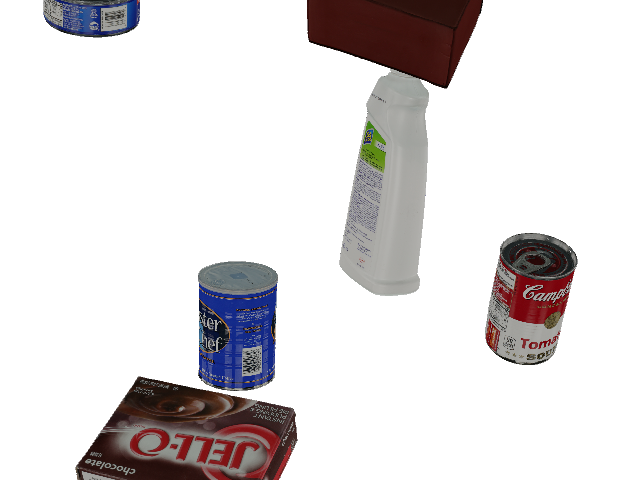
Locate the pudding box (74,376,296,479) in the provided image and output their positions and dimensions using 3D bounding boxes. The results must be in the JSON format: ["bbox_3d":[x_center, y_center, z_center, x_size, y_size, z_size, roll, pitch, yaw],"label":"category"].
[{"bbox_3d":[-0.081,0.135,0.665,0.113,0.039,0.090,8,32,15],"label":"pudding box"}]

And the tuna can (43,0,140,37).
[{"bbox_3d":[-0.202,-0.211,0.945,0.086,0.034,0.086,5,33,-4],"label":"tuna can"}]

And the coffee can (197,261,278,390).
[{"bbox_3d":[-0.108,0.110,1.386,0.103,0.140,0.103,2,19,-1],"label":"coffee can"}]

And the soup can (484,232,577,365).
[{"bbox_3d":[0.189,0.054,0.968,0.068,0.102,0.068,3,35,-2],"label":"soup can"}]

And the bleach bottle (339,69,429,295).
[{"bbox_3d":[0.079,-0.074,1.156,0.068,0.251,0.103,-4,23,-29],"label":"bleach bottle"}]

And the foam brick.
[{"bbox_3d":[0.038,-0.120,0.529,0.078,0.053,0.051,20,-22,12],"label":"foam brick"}]
